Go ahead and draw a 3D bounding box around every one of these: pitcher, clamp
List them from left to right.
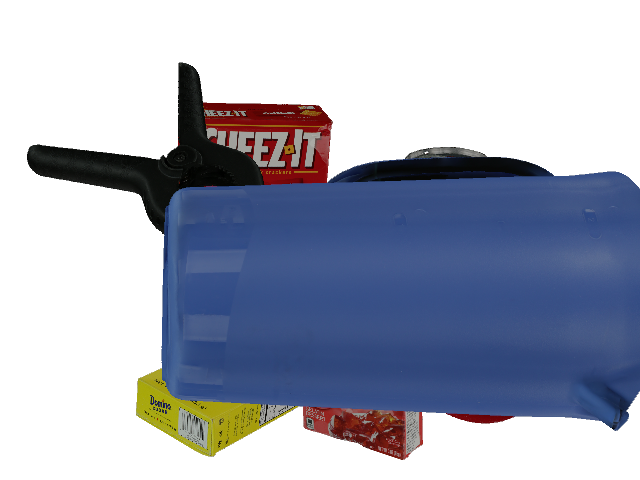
[{"bbox_3d":[-0.105,-0.061,0.841,0.210,0.036,0.164,32,58,26],"label":"clamp"},{"bbox_3d":[0.040,0.021,0.561,0.242,0.145,0.149,1,-1,-7],"label":"pitcher"}]

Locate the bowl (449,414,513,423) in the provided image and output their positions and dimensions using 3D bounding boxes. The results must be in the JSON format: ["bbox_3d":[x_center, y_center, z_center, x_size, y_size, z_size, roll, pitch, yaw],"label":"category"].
[{"bbox_3d":[0.152,0.129,1.035,0.162,0.055,0.162,4,26,-2],"label":"bowl"}]

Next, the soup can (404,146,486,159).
[{"bbox_3d":[0.104,-0.020,0.886,0.068,0.102,0.068,-2,22,0],"label":"soup can"}]

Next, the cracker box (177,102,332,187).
[{"bbox_3d":[-0.079,-0.043,1.208,0.164,0.214,0.072,-1,23,-17],"label":"cracker box"}]

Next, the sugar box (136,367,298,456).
[{"bbox_3d":[-0.072,0.129,0.973,0.093,0.048,0.175,22,30,32],"label":"sugar box"}]

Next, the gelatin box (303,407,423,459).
[{"bbox_3d":[0.027,0.105,0.747,0.089,0.073,0.030,12,23,35],"label":"gelatin box"}]
